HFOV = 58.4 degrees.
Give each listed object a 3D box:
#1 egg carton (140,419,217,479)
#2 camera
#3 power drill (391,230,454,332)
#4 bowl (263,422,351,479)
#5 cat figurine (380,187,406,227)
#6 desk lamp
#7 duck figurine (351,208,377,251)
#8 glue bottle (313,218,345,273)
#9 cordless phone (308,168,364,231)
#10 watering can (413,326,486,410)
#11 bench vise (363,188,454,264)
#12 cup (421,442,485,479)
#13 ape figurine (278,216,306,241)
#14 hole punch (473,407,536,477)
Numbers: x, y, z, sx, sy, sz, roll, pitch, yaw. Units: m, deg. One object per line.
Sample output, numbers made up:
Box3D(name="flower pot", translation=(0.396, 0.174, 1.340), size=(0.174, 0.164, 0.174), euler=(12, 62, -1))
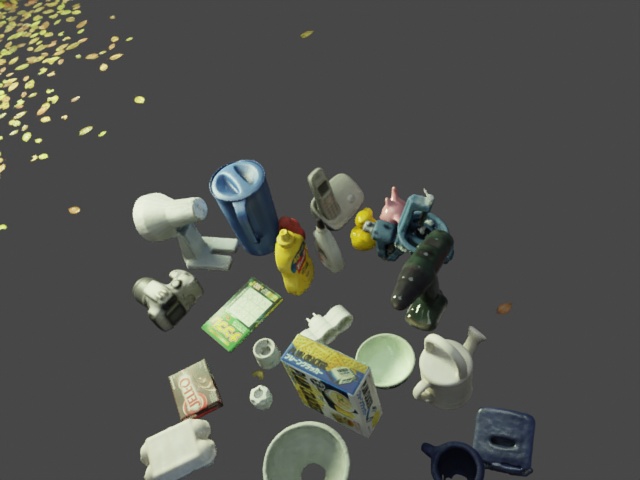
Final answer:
Box3D(name="egg carton", translation=(-0.284, 0.429, 1.153), size=(0.150, 0.069, 0.107), euler=(-25, 51, -7))
Box3D(name="camera", translation=(-0.385, 0.126, 1.399), size=(0.136, 0.101, 0.143), euler=(25, 61, 29))
Box3D(name="power drill", translation=(0.218, 0.100, 1.206), size=(0.075, 0.209, 0.230), euler=(17, 58, 25))
Box3D(name="bowl", translation=(-0.019, 0.436, 1.081), size=(0.167, 0.075, 0.167), euler=(-7, 51, 8))
Box3D(name="cat figurine", translation=(0.183, -0.073, 1.412), size=(0.067, 0.118, 0.128), euler=(0, 52, 14))
Box3D(name="desk lamp", translation=(-0.335, -0.028, 1.438), size=(0.202, 0.214, 0.118), euler=(2, 53, 15))
Box3D(name="duck figurine", translation=(0.110, -0.032, 1.417), size=(0.077, 0.086, 0.104), euler=(7, 54, 19))
Box3D(name="glue bottle", translation=(0.012, 0.005, 1.354), size=(0.037, 0.173, 0.078), euler=(-39, 53, -17))
Box3D(name="cordless phone", translation=(0.035, -0.128, 1.448), size=(0.093, 0.185, 0.148), euler=(24, 61, 29))
Box3D(name="watering can", translation=(0.245, 0.236, 1.100), size=(0.100, 0.194, 0.173), euler=(18, 58, 26))
Box3D(name="bench vise", translation=(0.197, -0.023, 1.302), size=(0.207, 0.220, 0.121), euler=(-6, 51, 9))
Box3D(name="cup", translation=(0.234, 0.413, 1.025), size=(0.117, 0.095, 0.092), euler=(26, 62, 30))
Box3D(name="ape figurine", translation=(-0.079, -0.027, 1.455), size=(0.076, 0.092, 0.078), euler=(26, 62, 30))
Box3D(name="hole punch", translation=(0.335, 0.367, 1.041), size=(0.108, 0.091, 0.101), euler=(5, 54, 18))
